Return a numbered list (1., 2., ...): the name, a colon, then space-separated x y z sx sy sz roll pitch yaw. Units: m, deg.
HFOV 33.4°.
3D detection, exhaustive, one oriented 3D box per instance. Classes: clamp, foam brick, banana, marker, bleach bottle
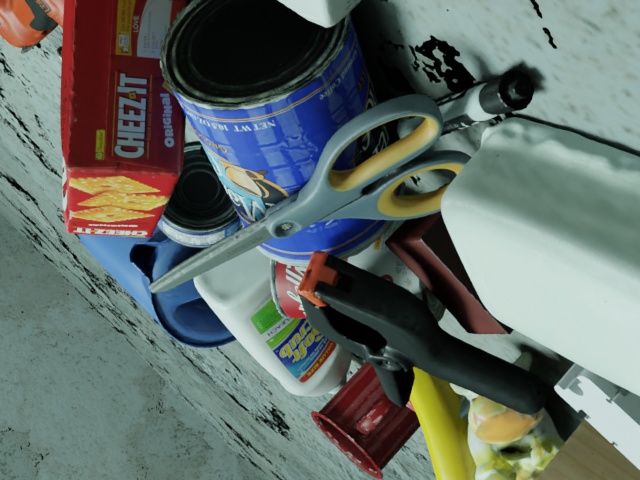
1. clamp: 0.056 0.062 0.634 0.120 0.039 0.171 -5 148 35
2. foam brick: 0.088 0.010 0.617 0.078 0.053 0.051 46 164 -9
3. banana: 0.085 0.130 0.855 0.198 0.037 0.070 -120 30 -43
4. marker: 0.071 -0.065 0.535 0.020 0.020 0.121 48 164 -11
5. bleach bottle: -0.022 0.077 0.998 0.068 0.102 0.250 40 171 36

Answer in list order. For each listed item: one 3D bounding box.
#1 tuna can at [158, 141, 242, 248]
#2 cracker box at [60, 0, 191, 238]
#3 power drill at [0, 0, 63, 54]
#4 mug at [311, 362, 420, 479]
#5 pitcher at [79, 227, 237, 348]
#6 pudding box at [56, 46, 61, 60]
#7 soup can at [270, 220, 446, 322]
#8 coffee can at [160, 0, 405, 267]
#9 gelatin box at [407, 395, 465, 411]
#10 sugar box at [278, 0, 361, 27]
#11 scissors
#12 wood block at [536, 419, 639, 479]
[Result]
1. tuna can: -0.100 -0.039 0.892 0.086 0.086 0.034 42 162 10
2. cracker box: -0.130 -0.098 0.686 0.072 0.164 0.214 3 170 -14
3. power drill: -0.247 -0.223 0.852 0.184 0.057 0.188 52 162 -22
4. mug: 0.053 0.168 1.029 0.093 0.081 0.117 42 164 10
5. pitcher: -0.146 0.009 1.074 0.243 0.144 0.149 28 144 54
6. pudding box: -0.177 -0.125 0.954 0.113 0.039 0.090 38 162 16
7. soup can: 0.027 0.019 0.686 0.102 0.068 0.068 1 145 20
8. coffee can: -0.016 -0.065 0.597 0.103 0.102 0.140 33 160 35
9. gelatin box: 0.094 0.129 0.928 0.089 0.030 0.073 25 154 48
10. sugar box: -0.026 -0.175 0.456 0.093 0.048 0.176 37 161 22
11. scissors: 0.001 -0.010 0.573 0.096 0.016 0.202 20 137 -35
12. wood block: 0.235 0.195 0.644 0.206 0.090 0.091 35 162 28
